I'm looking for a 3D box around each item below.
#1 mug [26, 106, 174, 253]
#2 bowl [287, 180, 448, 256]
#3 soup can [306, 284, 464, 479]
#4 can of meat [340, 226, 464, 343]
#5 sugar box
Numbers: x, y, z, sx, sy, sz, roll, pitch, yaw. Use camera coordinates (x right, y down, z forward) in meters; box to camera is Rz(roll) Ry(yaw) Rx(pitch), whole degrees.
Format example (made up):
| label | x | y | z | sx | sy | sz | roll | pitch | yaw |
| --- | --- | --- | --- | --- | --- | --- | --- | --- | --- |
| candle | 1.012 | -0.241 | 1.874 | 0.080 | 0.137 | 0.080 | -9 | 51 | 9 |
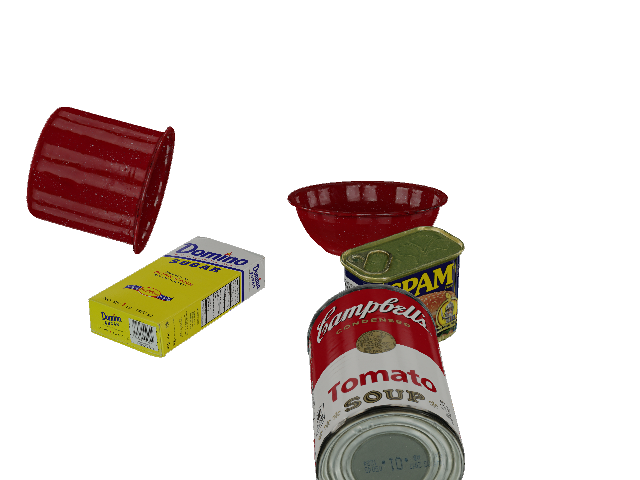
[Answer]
| label | x | y | z | sx | sy | sz | roll | pitch | yaw |
| --- | --- | --- | --- | --- | --- | --- | --- | --- | --- |
| mug | -0.153 | -0.050 | 0.760 | 0.081 | 0.093 | 0.117 | 15 | 21 | -1 |
| bowl | 0.048 | -0.019 | 1.078 | 0.162 | 0.055 | 0.162 | -1 | 14 | 0 |
| soup can | 0.028 | 0.076 | 0.510 | 0.068 | 0.068 | 0.102 | 0 | 29 | -2 |
| can of meat | 0.068 | 0.045 | 0.883 | 0.101 | 0.084 | 0.058 | -18 | 31 | -28 |
| sugar box | -0.143 | 0.053 | 1.094 | 0.093 | 0.048 | 0.175 | 17 | 32 | 27 |
